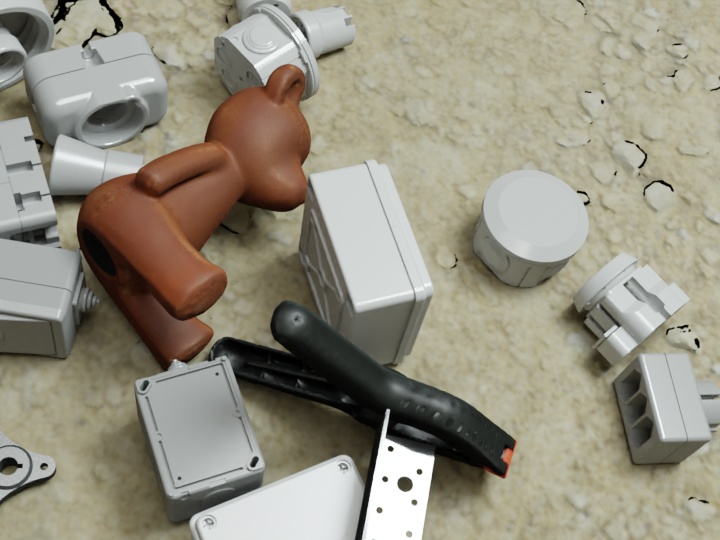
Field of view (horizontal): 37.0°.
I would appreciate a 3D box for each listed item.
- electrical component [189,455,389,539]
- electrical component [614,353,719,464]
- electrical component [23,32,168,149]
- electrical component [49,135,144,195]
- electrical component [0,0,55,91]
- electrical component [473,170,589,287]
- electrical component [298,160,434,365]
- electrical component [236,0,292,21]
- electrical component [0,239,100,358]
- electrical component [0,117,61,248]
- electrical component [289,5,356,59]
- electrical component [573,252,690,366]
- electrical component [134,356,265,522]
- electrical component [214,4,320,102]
[{"bbox_3d":[-0.035,0.185,0.653,0.109,0.056,0.108,-19,66,-20],"label":"electrical component"},{"bbox_3d":[0.230,0.097,0.759,0.077,0.047,0.065,0,60,-13],"label":"electrical component"},{"bbox_3d":[-0.195,-0.131,0.805,0.095,0.053,0.059,-19,66,-20],"label":"electrical component"},{"bbox_3d":[-0.189,-0.071,0.780,0.065,0.044,0.044,9,59,-11],"label":"electrical component"},{"bbox_3d":[-0.276,-0.170,0.784,0.108,0.108,0.060,-30,76,-24],"label":"electrical component"},{"bbox_3d":[0.127,-0.031,0.810,0.080,0.051,0.080,5,60,-8],"label":"electrical component"},{"bbox_3d":[0.000,0.000,0.736,0.056,0.108,0.108,-13,64,-14],"label":"electrical component"},{"bbox_3d":[-0.082,-0.230,0.888,0.045,0.045,0.055,-6,62,-14],"label":"electrical component"},{"bbox_3d":[-0.222,0.021,0.709,0.096,0.061,0.061,10,59,-5],"label":"electrical component"},{"bbox_3d":[-0.249,-0.055,0.753,0.056,0.050,0.089,-14,64,-18],"label":"electrical component"},{"bbox_3d":[-0.032,-0.195,0.882,0.046,0.040,0.040,-22,67,-28],"label":"electrical component"},{"bbox_3d":[0.194,0.025,0.788,0.078,0.058,0.057,-35,75,-25],"label":"electrical component"},{"bbox_3d":[-0.104,0.103,0.684,0.062,0.061,0.096,-15,63,-16],"label":"electrical component"},{"bbox_3d":[-0.072,-0.159,0.830,0.051,0.080,0.080,-37,73,-21],"label":"electrical component"}]
